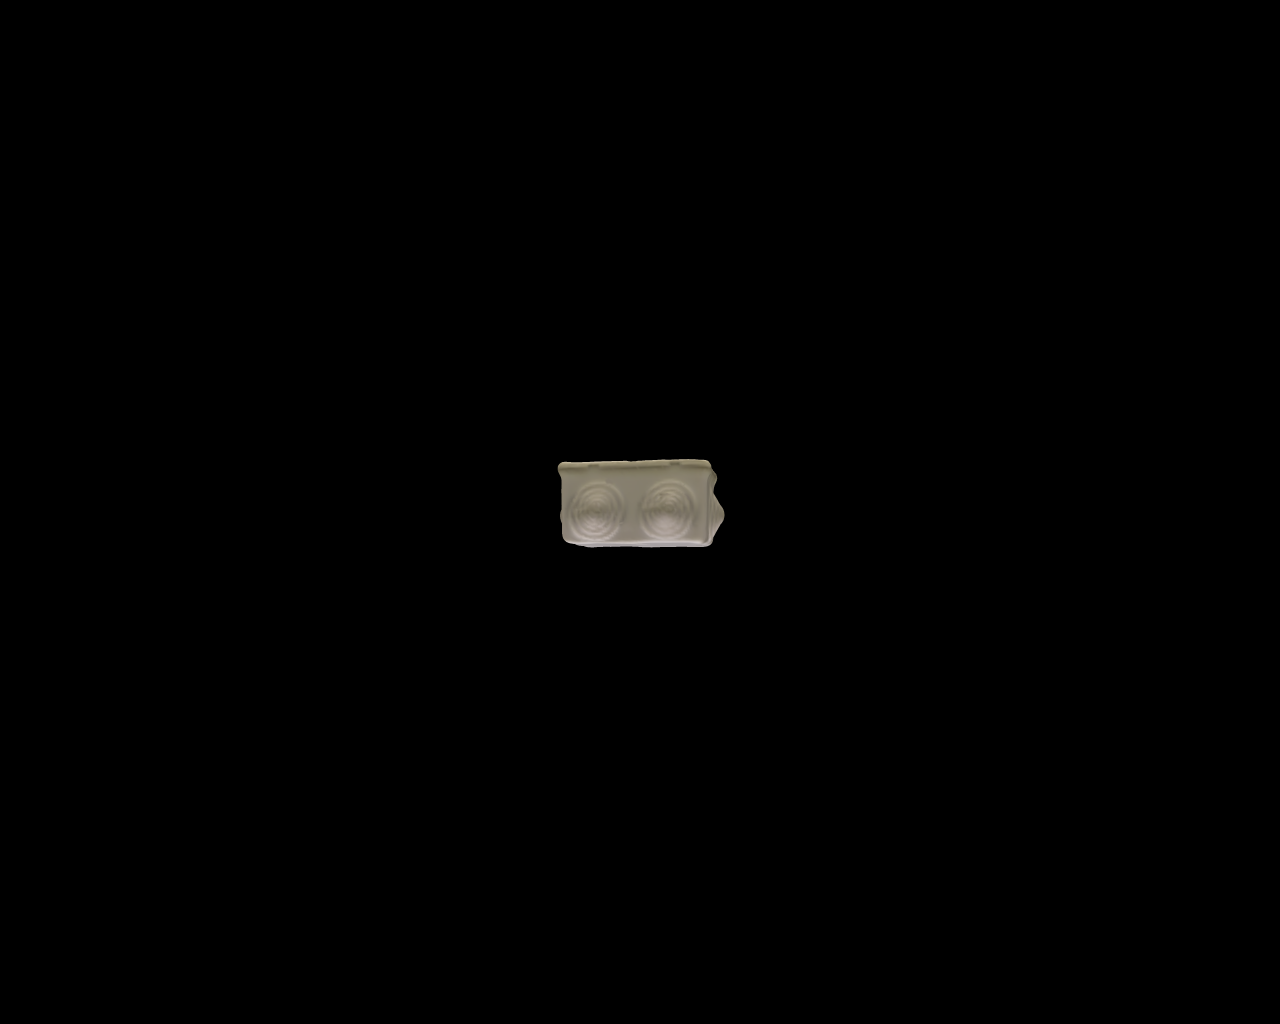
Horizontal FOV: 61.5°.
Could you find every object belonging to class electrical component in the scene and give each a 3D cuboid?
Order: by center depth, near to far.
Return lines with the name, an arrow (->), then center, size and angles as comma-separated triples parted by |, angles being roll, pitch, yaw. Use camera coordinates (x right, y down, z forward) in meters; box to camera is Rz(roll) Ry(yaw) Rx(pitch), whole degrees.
electrical component -> 0.001, -0.003, 0.650 | 0.100, 0.048, 0.099 | 0, -3, 7
